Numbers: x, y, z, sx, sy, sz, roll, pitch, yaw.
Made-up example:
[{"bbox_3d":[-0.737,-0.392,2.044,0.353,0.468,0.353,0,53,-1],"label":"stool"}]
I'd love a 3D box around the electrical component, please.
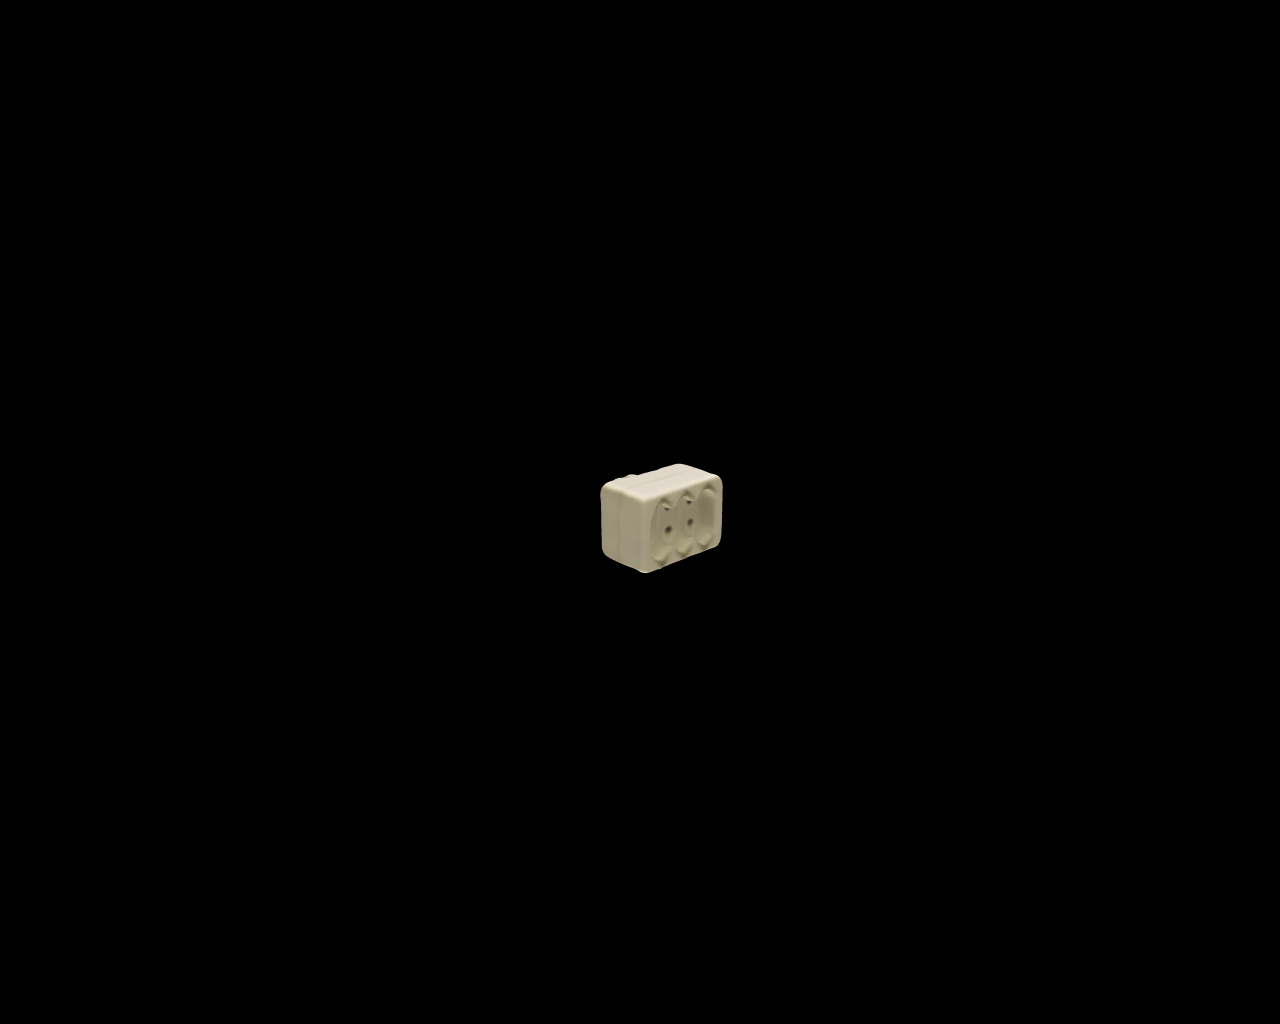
[{"bbox_3d":[0.001,-0.003,0.650,0.066,0.047,0.077,-17,27,-38],"label":"electrical component"}]
